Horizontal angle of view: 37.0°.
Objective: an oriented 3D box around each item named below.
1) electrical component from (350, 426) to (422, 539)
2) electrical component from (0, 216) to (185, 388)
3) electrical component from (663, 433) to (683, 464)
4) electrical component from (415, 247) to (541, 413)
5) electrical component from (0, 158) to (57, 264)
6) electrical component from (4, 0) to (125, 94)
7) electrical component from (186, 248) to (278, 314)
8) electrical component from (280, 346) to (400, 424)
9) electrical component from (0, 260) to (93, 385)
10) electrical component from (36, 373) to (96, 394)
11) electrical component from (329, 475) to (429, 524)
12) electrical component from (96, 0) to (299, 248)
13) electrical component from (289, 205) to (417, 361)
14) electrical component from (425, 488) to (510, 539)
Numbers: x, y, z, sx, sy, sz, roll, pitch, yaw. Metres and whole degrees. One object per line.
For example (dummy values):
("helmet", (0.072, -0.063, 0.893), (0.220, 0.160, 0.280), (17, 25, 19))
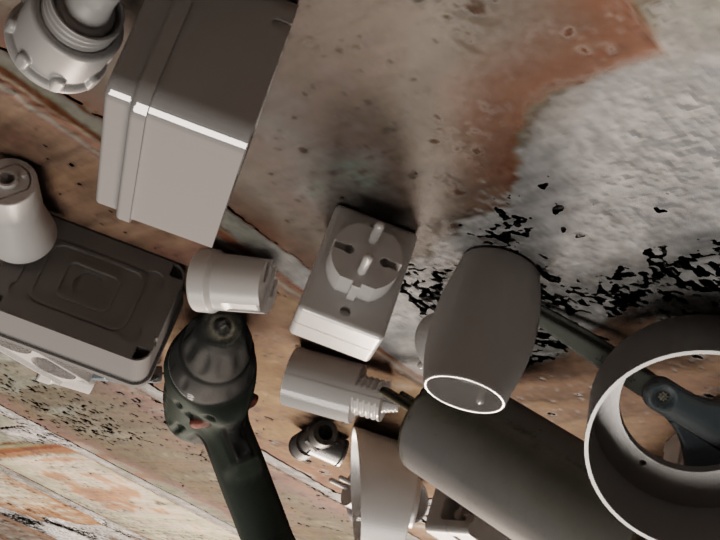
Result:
("electrical component", (0.015, 0.182, 0.871), (0.064, 0.099, 0.099), (12, 154, 2))
("electrical component", (-0.181, 0.022, 0.716), (0.113, 0.078, 0.057), (21, 151, -3))
("electrical component", (0.268, 0.145, 0.661), (0.150, 0.061, 0.089), (18, 154, 4))
("electrical component", (0.056, 0.036, 0.580), (0.043, 0.077, 0.079), (30, 152, -20))
("electrical component", (-0.214, -0.038, 0.665), (0.044, 0.044, 0.065), (18, 149, 2))
("electrical component", (-0.122, -0.108, 0.464), (0.048, 0.048, 0.062), (32, 145, -23))
("electrical component", (-0.078, 0.008, 0.663), (0.046, 0.040, 0.040), (5, 151, 15))
("electrical component", (-0.011, 0.085, 0.759), (0.081, 0.043, 0.043), (14, 153, 11))
("electrical component", (-0.245, 0.028, 0.786), (0.079, 0.063, 0.121), (-9, 142, 44))
("electrical component", (-0.250, 0.083, 0.925), (0.046, 0.040, 0.040), (22, 154, -17))
("electrical component", (0.009, 0.204, 0.973), (0.079, 0.044, 0.077), (29, 152, -19))
("electrical component", (-0.073, -0.069, 0.467), (0.057, 0.078, 0.113), (20, 154, -7))
("electrical component", (0.000, 0.000, 0.562), (0.047, 0.065, 0.076), (21, 154, -3))
("electrical component", (0.103, 0.220, 0.932), (0.056, 0.050, 0.089), (-8, 143, 43))
